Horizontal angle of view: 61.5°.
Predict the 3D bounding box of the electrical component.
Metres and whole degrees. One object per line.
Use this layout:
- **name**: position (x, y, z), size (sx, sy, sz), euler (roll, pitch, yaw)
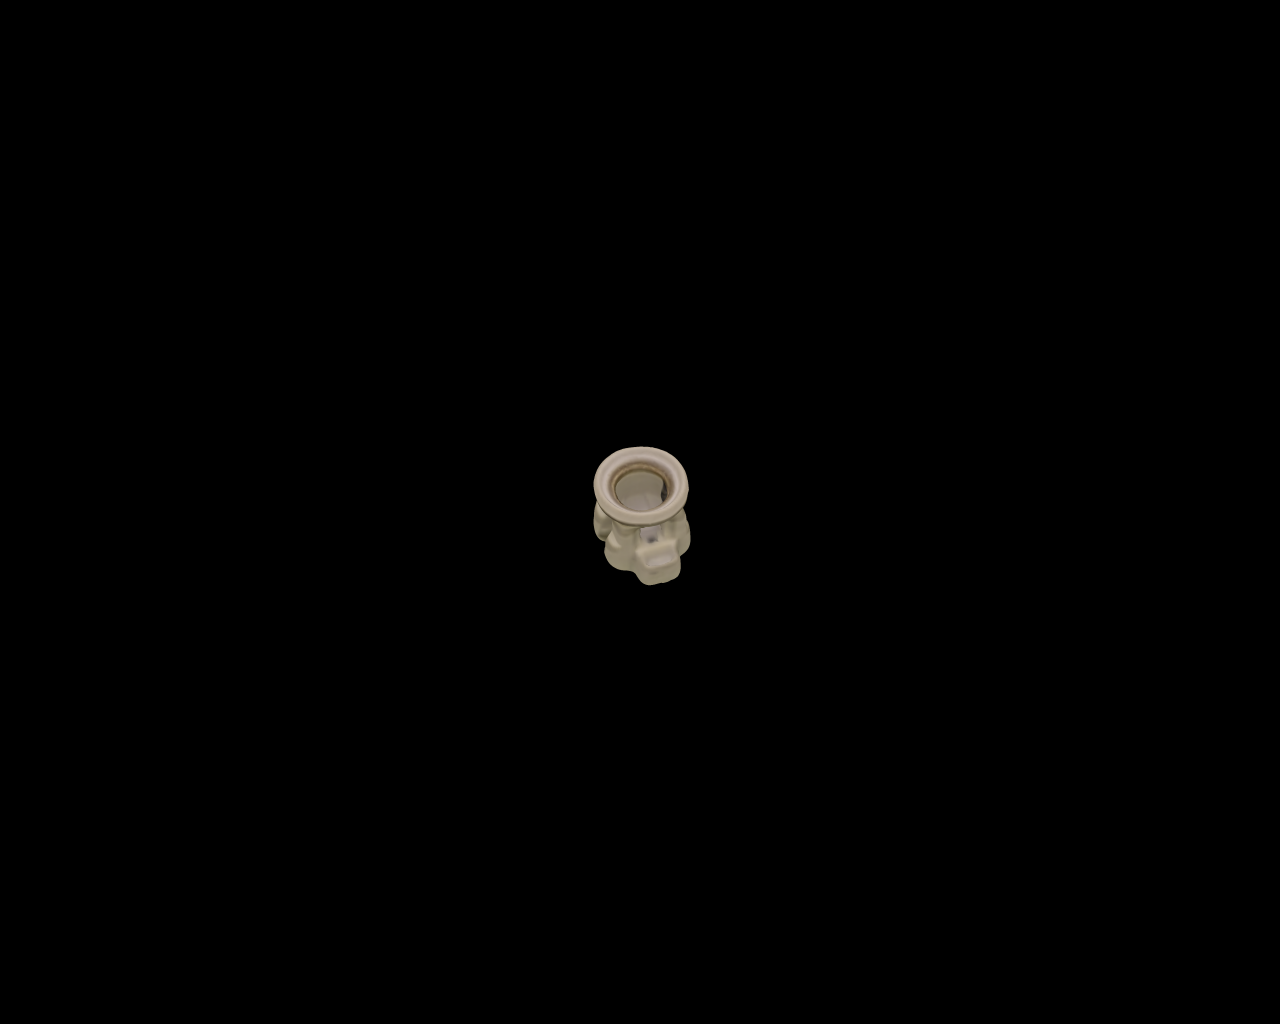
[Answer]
- **electrical component**: position (0.001, -0.003, 0.650), size (0.058, 0.078, 0.056), euler (-15, -36, -11)
